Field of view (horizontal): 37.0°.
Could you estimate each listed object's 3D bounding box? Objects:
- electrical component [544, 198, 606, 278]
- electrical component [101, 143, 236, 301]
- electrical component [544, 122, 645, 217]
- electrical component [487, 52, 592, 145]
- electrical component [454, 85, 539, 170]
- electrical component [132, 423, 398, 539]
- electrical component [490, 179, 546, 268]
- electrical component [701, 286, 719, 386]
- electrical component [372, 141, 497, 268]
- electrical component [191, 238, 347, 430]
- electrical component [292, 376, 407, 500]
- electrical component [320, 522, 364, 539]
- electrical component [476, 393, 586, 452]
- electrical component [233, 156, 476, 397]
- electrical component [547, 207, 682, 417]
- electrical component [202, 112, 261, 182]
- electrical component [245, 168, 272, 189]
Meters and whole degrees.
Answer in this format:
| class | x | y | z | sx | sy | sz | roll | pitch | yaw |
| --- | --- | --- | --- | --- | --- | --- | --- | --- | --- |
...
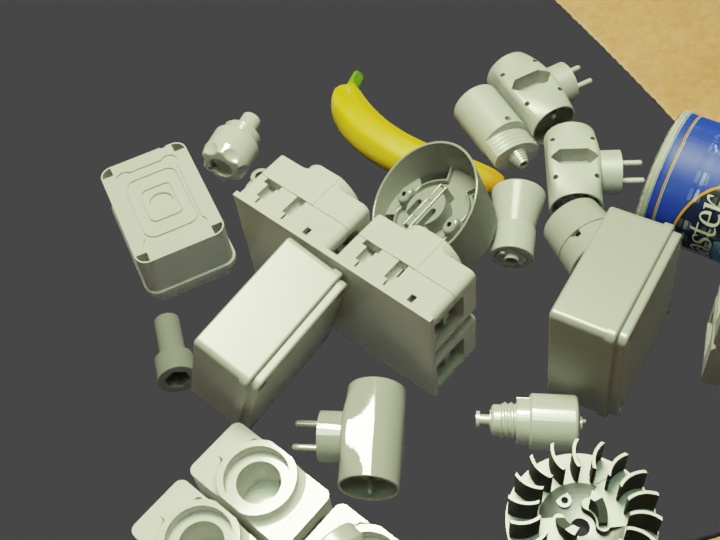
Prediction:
| class | x | y | z | sx | sy | sz | roll | pitch | yaw |
| --- | --- | --- | --- | --- | --- | --- | --- | --- | --- |
| electrical component | 0.177 | -0.023 | 0.843 | 0.055 | 0.055 | 0.047 | -23 | 52 | -10 |
| electrical component | -0.158 | -0.040 | 0.887 | 0.078 | 0.057 | 0.113 | -23 | 56 | -10 |
| electrical component | 0.194 | -0.080 | 0.887 | 0.079 | 0.043 | 0.077 | -1 | 55 | 5 |
| electrical component | 0.165 | -0.158 | 0.945 | 0.079 | 0.043 | 0.077 | -25 | 56 | -11 |
| electrical component | 0.119 | -0.117 | 0.921 | 0.043 | 0.043 | 0.081 | -24 | 56 | -11 |
| electrical component | -0.047 | 0.196 | 0.707 | 0.186 | 0.060 | 0.105 | 33 | 64 | 25 |
| electrical component | 0.125 | -0.035 | 0.865 | 0.044 | 0.044 | 0.065 | 5 | 60 | 10 |
| electrical component | 0.293 | 0.029 | 0.734 | 0.089 | 0.150 | 0.061 | 10 | 56 | 13 |
| electrical component | 0.058 | -0.044 | 0.852 | 0.099 | 0.064 | 0.099 | -17 | 51 | 22 |
| electrical component | -0.068 | 0.048 | 0.779 | 0.056 | 0.108 | 0.108 | 37 | 65 | 8 |
| electrical component | -0.009 | 0.119 | 0.766 | 0.079 | 0.044 | 0.077 | 1 | 55 | 7 |
| electrical component | -0.005 | 0.182 | 0.649 | 0.040 | 0.040 | 0.046 | -37 | 65 | -19 |
| electrical component | 0.122 | 0.108 | 0.764 | 0.078 | 0.040 | 0.040 | 2 | 55 | 7 |
| electrical component | 0.000 | 0.000 | 0.813 | 0.186 | 0.105 | 0.060 | 33 | 64 | 25 |
| electrical component | 0.181 | 0.031 | 0.770 | 0.056 | 0.108 | 0.108 | 22 | 60 | 23 |
| electrical component | -0.108 | -0.111 | 0.942 | 0.043 | 0.043 | 0.062 | 16 | 57 | 17 |
| electrical component | -0.077 | -0.058 | 0.888 | 0.043 | 0.062 | 0.043 | -3 | 55 | 4 |
